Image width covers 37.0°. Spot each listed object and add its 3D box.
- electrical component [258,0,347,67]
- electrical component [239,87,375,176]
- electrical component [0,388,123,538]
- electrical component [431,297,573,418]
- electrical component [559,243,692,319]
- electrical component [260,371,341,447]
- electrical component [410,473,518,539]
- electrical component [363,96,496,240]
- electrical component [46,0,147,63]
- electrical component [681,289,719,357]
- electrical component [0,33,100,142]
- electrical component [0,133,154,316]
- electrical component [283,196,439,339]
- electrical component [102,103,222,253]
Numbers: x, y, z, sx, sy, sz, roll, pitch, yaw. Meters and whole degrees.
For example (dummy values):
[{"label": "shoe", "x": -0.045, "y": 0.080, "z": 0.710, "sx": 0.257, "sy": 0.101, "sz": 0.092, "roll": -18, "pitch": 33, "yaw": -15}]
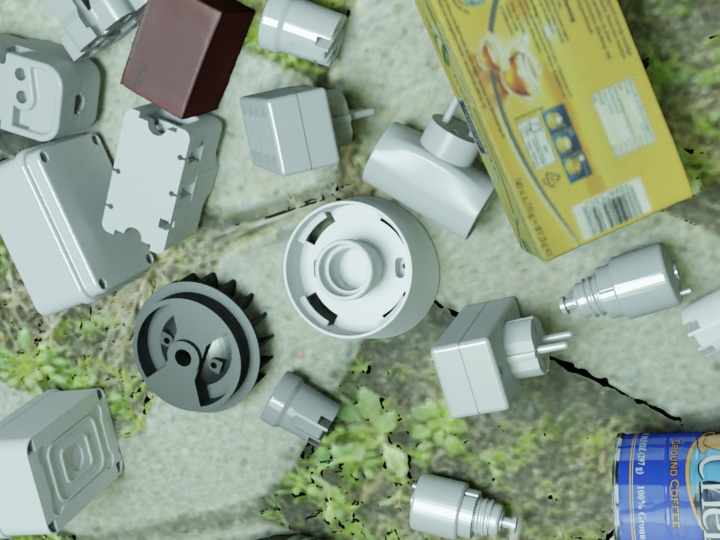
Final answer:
[{"label": "electrical component", "x": -0.036, "y": -0.153, "z": 0.685, "sx": 0.046, "sy": 0.040, "sz": 0.040, "roll": 21, "pitch": 113, "yaw": 8}, {"label": "electrical component", "x": -0.028, "y": -0.094, "z": 0.687, "sx": 0.076, "sy": 0.083, "sz": 0.047, "roll": -15, "pitch": 104, "yaw": -15}, {"label": "electrical component", "x": -0.237, "y": 0.143, "z": 0.811, "sx": 0.057, "sy": 0.113, "sz": 0.078, "roll": -6, "pitch": 104, "yaw": 19}, {"label": "electrical component", "x": 0.096, "y": 0.050, "z": 0.676, "sx": 0.076, "sy": 0.083, "sz": 0.047, "roll": -13, "pitch": 102, "yaw": 23}, {"label": "electrical component", "x": 0.162, "y": 0.011, "z": 0.664, "sx": 0.078, "sy": 0.040, "sz": 0.040, "roll": -19, "pitch": 99, "yaw": 24}, {"label": "electrical component", "x": -0.042, "y": 0.100, "z": 0.767, "sx": 0.046, "sy": 0.040, "sz": 0.040, "roll": 29, "pitch": 114, "yaw": 3}, {"label": "electrical component", "x": 0.070, "y": 0.167, "z": 0.747, "sx": 0.078, "sy": 0.040, "sz": 0.040, "roll": 10, "pitch": 110, "yaw": 17}, {"label": "electrical component", "x": 0.053, "y": -0.071, "z": 0.675, "sx": 0.077, "sy": 0.044, "sz": 0.079, "roll": 31, "pitch": 115, "yaw": 8}, {"label": "electrical component", "x": -0.176, "y": -0.184, "z": 0.716, "sx": 0.078, "sy": 0.058, "sz": 0.057, "roll": -30, "pitch": 97, "yaw": 26}, {"label": "electrical component", "x": 0.223, "y": 0.028, "z": 0.648, "sx": 0.046, "sy": 0.040, "sz": 0.040, "roll": -32, "pitch": 94, "yaw": 32}, {"label": "electrical component", "x": -0.234, "y": -0.130, "z": 0.752, "sx": 0.095, "sy": 0.059, "sz": 0.053, "roll": 18, "pitch": 112, "yaw": 14}, {"label": "electrical component", "x": -0.206, "y": -0.034, "z": 0.763, "sx": 0.057, "sy": 0.078, "sz": 0.113, "roll": -18, "pitch": 100, "yaw": 27}, {"label": "electrical component", "x": 0.000, "y": 0.000, "z": 0.720, "sx": 0.099, "sy": 0.064, "sz": 0.099, "roll": 1, "pitch": 93, "yaw": 20}, {"label": "electrical component", "x": -0.134, "y": -0.066, "z": 0.738, "sx": 0.050, "sy": 0.056, "sz": 0.089, "roll": 23, "pitch": 113, "yaw": 12}]
